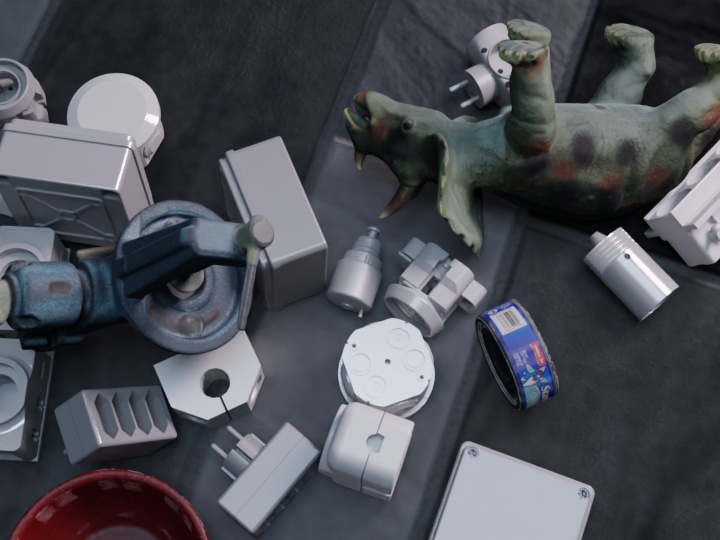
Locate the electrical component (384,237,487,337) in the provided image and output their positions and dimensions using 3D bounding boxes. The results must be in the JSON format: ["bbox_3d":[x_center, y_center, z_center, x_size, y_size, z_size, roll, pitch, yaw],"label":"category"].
[{"bbox_3d":[0.057,0.019,0.901,0.078,0.058,0.057,37,72,12],"label":"electrical component"}]

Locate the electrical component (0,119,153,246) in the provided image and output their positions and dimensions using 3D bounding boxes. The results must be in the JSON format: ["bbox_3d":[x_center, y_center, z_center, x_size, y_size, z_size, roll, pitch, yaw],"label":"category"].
[{"bbox_3d":[-0.237,-0.069,0.897,0.109,0.108,0.056,8,64,3],"label":"electrical component"}]

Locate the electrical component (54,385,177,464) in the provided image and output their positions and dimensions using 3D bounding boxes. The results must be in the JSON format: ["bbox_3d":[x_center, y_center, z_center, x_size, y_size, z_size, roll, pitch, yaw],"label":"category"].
[{"bbox_3d":[-0.205,0.130,0.857,0.076,0.083,0.047,-33,70,29],"label":"electrical component"}]

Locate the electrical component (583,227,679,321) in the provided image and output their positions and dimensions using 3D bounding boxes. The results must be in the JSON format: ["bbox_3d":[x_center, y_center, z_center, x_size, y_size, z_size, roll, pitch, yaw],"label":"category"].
[{"bbox_3d":[0.227,-0.001,0.916,0.043,0.043,0.081,-38,75,-12],"label":"electrical component"}]

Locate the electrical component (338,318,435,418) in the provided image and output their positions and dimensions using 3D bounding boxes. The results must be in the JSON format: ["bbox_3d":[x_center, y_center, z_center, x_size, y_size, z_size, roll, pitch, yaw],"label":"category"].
[{"bbox_3d":[0.022,0.081,0.882,0.080,0.051,0.080,0,70,0],"label":"electrical component"}]

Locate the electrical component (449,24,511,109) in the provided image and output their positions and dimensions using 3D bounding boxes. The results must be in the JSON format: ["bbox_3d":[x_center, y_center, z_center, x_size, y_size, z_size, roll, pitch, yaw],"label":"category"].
[{"bbox_3d":[0.119,-0.173,0.976,0.079,0.044,0.077,-29,73,-10],"label":"electrical component"}]

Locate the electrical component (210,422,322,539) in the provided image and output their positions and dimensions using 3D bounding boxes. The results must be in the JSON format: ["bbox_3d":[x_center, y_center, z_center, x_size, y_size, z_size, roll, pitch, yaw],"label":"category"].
[{"bbox_3d":[-0.085,0.156,0.857,0.076,0.047,0.083,38,75,13],"label":"electrical component"}]

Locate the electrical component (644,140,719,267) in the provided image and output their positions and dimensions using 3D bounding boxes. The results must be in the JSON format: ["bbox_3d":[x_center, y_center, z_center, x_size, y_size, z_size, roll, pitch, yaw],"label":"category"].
[{"bbox_3d":[0.314,-0.064,0.927,0.121,0.079,0.063,-44,98,-14],"label":"electrical component"}]

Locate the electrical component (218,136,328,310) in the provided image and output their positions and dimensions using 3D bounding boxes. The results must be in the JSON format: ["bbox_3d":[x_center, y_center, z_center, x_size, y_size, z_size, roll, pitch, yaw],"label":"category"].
[{"bbox_3d":[-0.071,-0.037,0.894,0.056,0.108,0.108,-20,72,-10],"label":"electrical component"}]

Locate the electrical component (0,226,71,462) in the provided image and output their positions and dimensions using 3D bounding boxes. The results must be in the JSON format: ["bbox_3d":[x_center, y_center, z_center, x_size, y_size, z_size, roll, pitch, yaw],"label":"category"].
[{"bbox_3d":[-0.311,0.057,0.885,0.105,0.060,0.186,3,70,1],"label":"electrical component"}]

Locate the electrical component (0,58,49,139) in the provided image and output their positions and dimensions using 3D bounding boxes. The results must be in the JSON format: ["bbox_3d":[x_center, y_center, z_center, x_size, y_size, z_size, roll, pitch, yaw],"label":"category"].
[{"bbox_3d":[-0.314,-0.152,0.961,0.058,0.057,0.078,-12,71,-4],"label":"electrical component"}]

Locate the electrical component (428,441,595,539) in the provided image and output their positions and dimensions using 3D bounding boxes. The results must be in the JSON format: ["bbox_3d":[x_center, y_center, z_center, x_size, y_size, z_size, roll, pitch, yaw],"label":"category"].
[{"bbox_3d":[0.112,0.204,0.836,0.109,0.056,0.108,19,71,7],"label":"electrical component"}]

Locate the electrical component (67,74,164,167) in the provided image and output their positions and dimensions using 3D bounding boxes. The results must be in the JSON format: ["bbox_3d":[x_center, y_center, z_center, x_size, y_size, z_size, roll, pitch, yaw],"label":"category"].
[{"bbox_3d":[-0.215,-0.129,0.956,0.080,0.051,0.080,0,70,0],"label":"electrical component"}]

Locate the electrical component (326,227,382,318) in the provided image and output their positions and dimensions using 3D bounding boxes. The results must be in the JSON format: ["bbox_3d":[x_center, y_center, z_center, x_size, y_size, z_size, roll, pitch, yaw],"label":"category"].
[{"bbox_3d":[0.000,0.000,0.916,0.040,0.040,0.078,18,71,6],"label":"electrical component"}]

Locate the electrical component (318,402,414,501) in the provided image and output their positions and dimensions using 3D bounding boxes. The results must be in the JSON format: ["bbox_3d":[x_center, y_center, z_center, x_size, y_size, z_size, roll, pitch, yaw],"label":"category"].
[{"bbox_3d":[0.005,0.141,0.837,0.059,0.095,0.053,19,71,6],"label":"electrical component"}]
